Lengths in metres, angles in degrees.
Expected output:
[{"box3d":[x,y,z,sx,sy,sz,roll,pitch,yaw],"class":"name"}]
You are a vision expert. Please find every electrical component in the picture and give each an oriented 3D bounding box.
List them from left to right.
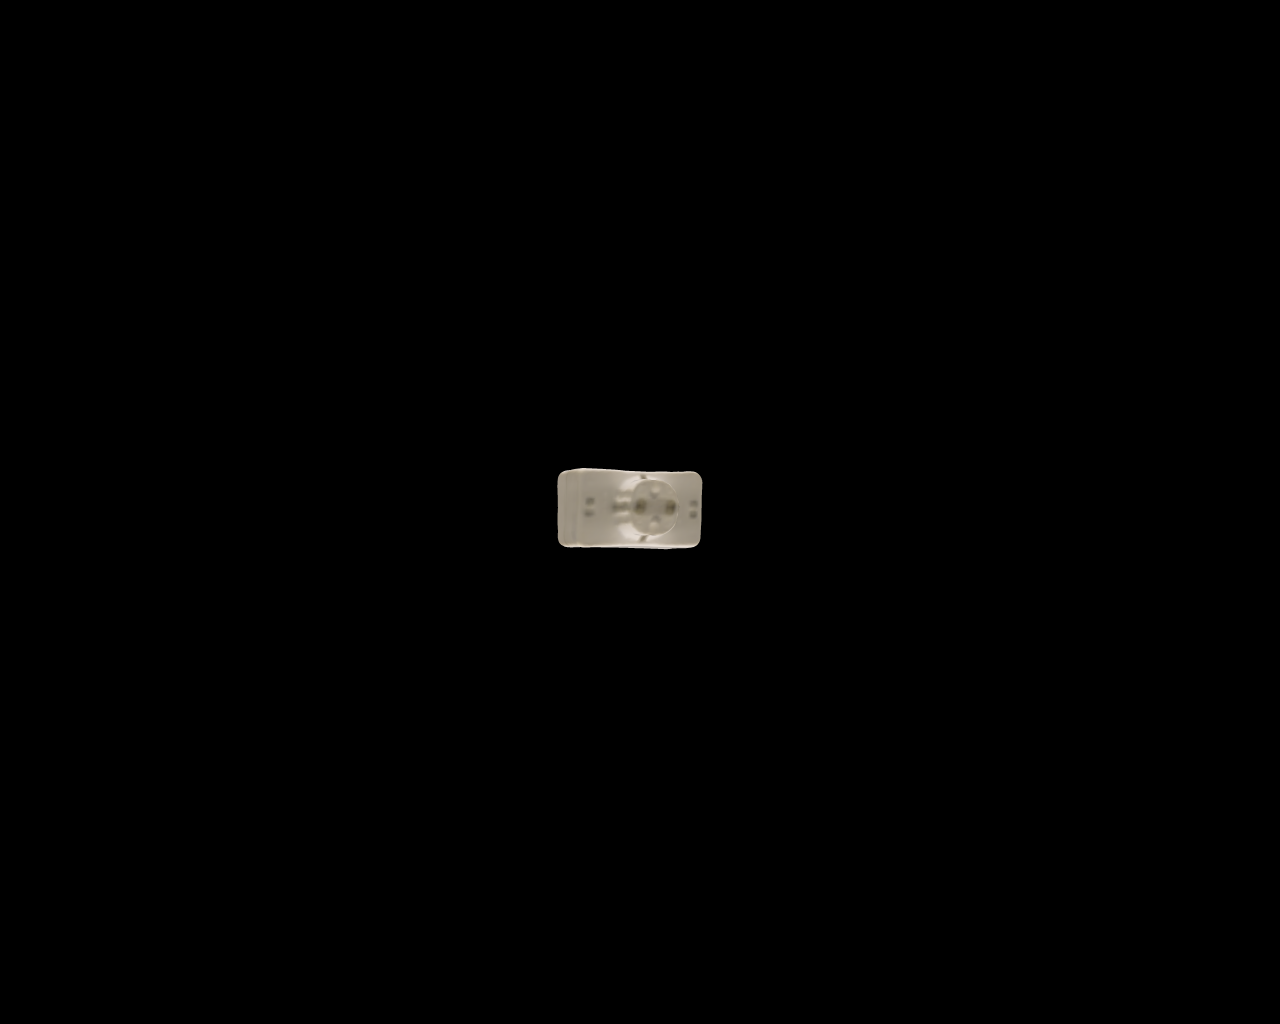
[{"box3d":[0.001,-0.003,0.650,0.083,0.047,0.075,1,-3,-23],"class":"electrical component"}]
